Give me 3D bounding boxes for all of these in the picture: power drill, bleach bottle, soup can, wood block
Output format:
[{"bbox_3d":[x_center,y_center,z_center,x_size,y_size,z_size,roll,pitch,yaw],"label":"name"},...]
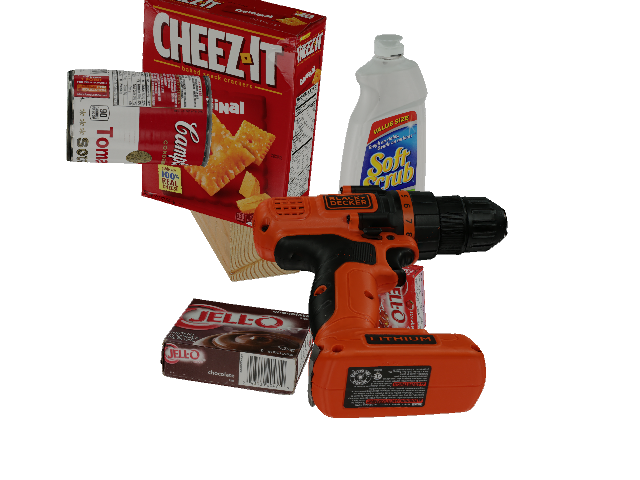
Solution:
[{"bbox_3d":[0.052,0.032,0.709,0.184,0.057,0.187,-3,36,-6],"label":"power drill"},{"bbox_3d":[0.064,-0.097,1.161,0.102,0.251,0.068,-4,25,-7],"label":"bleach bottle"},{"bbox_3d":[-0.134,-0.090,0.783,0.102,0.068,0.068,1,0,-13],"label":"soup can"},{"bbox_3d":[-0.097,-0.041,1.317,0.090,0.090,0.206,-7,30,-20],"label":"wood block"}]

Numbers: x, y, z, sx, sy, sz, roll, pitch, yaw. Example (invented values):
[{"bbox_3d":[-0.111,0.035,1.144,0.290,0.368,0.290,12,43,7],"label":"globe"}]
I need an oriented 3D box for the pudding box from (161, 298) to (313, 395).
[{"bbox_3d":[-0.067,0.087,0.893,0.113,0.039,0.090,9,21,7],"label":"pudding box"}]

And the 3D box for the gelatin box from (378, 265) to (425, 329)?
[{"bbox_3d":[0.092,0.070,1.334,0.073,0.089,0.030,10,31,28],"label":"gelatin box"}]

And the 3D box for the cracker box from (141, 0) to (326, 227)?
[{"bbox_3d":[-0.090,-0.126,1.040,0.164,0.214,0.072,17,33,17],"label":"cracker box"}]
